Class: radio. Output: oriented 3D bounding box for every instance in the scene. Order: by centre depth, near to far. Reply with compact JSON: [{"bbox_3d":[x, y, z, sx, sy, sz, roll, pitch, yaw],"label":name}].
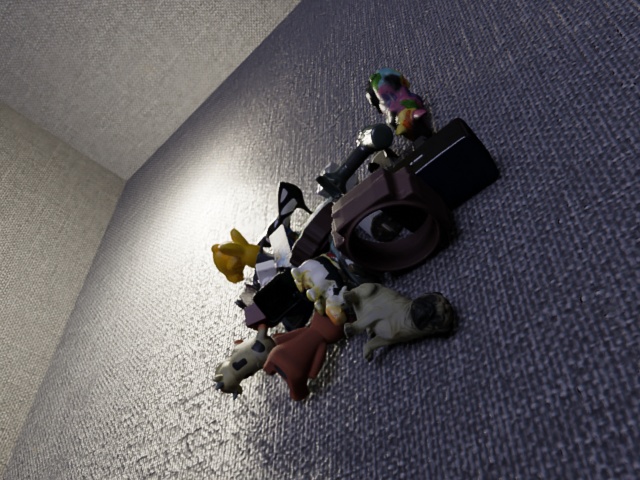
[{"bbox_3d":[0.232,-0.121,1.081,0.229,0.131,0.073,-37,34,28],"label":"radio"}]

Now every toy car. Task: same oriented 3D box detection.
[{"bbox_3d":[0.163,-0.156,1.282,0.073,0.056,0.202,-42,28,23],"label":"toy car"},{"bbox_3d":[-0.159,0.172,1.411,0.089,0.053,0.202,-52,34,-4],"label":"toy car"}]

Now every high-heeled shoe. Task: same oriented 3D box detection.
[{"bbox_3d":[-0.133,-0.067,1.527,0.249,0.145,0.086,-33,35,29],"label":"high-heeled shoe"}]

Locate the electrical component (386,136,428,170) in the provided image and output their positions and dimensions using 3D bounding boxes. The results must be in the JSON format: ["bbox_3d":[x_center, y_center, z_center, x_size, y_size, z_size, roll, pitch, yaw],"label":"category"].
[{"bbox_3d":[0.225,-0.152,1.140,0.134,0.114,0.058,-40,35,27],"label":"electrical component"}]

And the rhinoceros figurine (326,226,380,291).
[{"bbox_3d":[0.072,0.032,1.178,0.190,0.112,0.073,-115,35,-43],"label":"rhinoceros figurine"}]

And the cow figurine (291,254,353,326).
[{"bbox_3d":[0.020,0.099,1.094,0.098,0.068,0.168,-34,49,-13],"label":"cow figurine"}]

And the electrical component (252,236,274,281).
[{"bbox_3d":[-0.148,0.053,1.463,0.075,0.048,0.119,-141,66,-88],"label":"electrical component"}]

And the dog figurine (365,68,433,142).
[{"bbox_3d":[0.195,-0.320,1.302,0.108,0.191,0.219,-37,18,16],"label":"dog figurine"}]

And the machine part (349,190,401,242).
[{"bbox_3d":[0.115,-0.061,1.237,0.079,0.079,0.243,-51,30,6],"label":"machine part"}]

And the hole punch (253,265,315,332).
[{"bbox_3d":[-0.068,0.140,1.202,0.116,0.092,0.142,-43,41,-4],"label":"hole punch"}]

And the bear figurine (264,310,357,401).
[{"bbox_3d":[-0.016,0.217,1.127,0.196,0.120,0.131,-41,-23,-29],"label":"bear figurine"}]

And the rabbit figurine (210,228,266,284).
[{"bbox_3d":[-0.227,0.039,1.574,0.173,0.162,0.122,3,48,36],"label":"rabbit figurine"}]

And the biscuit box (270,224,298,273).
[{"bbox_3d":[-0.081,0.040,1.427,0.059,0.062,0.203,-44,32,15],"label":"biscuit box"}]

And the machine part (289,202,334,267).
[{"bbox_3d":[-0.003,-0.004,1.281,0.179,0.056,0.179,-53,-10,-13],"label":"machine part"}]

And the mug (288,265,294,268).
[{"bbox_3d":[-0.056,0.128,1.289,0.109,0.080,0.107,-61,34,5],"label":"mug"}]

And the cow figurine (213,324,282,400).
[{"bbox_3d":[-0.180,0.298,1.289,0.195,0.085,0.127,-34,30,29],"label":"cow figurine"}]

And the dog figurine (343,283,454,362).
[{"bbox_3d":[0.153,0.123,0.999,0.191,0.121,0.172,-23,44,21],"label":"dog figurine"}]

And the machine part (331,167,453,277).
[{"bbox_3d":[0.138,-0.028,1.048,0.201,0.201,0.087,-38,36,25],"label":"machine part"}]

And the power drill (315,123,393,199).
[{"bbox_3d":[0.087,-0.197,1.311,0.207,0.086,0.232,-42,10,-8],"label":"power drill"}]
